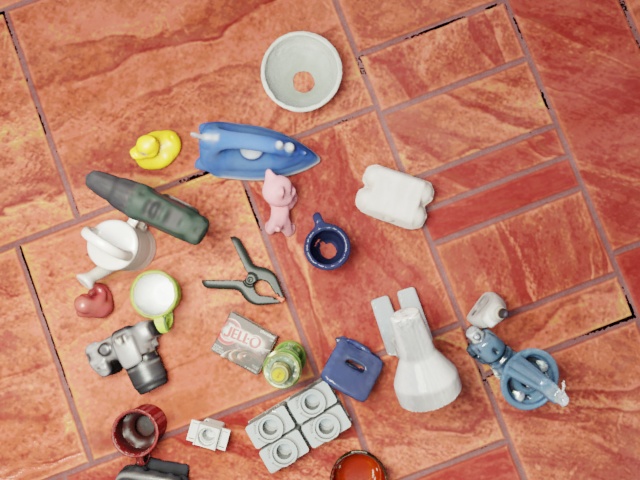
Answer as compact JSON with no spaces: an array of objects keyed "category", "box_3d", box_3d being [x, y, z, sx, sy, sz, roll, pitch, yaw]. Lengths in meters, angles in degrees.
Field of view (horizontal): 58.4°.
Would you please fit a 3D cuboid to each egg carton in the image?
[{"category":"egg carton","box_3d":[0.152,-0.087,1.170,0.150,0.069,0.107,18,87,2]}]

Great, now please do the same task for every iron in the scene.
[{"category":"iron","box_3d":[-0.129,-0.186,1.147,0.258,0.141,0.119,4,86,2]}]

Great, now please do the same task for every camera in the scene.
[{"category":"camera","box_3d":[-0.377,0.245,1.146,0.143,0.101,0.137,-26,86,0]}]

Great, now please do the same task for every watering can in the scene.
[{"category":"watering can","box_3d":[-0.400,0.018,1.114,0.101,0.194,0.173,14,87,3]}]

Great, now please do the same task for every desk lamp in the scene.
[{"category":"desk lamp","box_3d":[0.173,0.201,1.080,0.118,0.213,0.203,-19,86,0]}]

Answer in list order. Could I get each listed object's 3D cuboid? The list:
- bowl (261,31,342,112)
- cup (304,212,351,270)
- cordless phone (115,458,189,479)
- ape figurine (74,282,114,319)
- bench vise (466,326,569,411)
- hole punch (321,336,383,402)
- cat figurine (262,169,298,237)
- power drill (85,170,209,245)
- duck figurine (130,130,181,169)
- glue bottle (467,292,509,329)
[{"category":"bowl","box_3d":[-0.036,-0.339,1.188,0.167,0.075,0.167,0,86,1]},{"category":"cup","box_3d":[0.011,0.004,1.155,0.091,0.095,0.118,-20,86,0]},{"category":"cordless phone","box_3d":[-0.330,0.489,1.088,0.147,0.185,0.094,5,86,2]},{"category":"ape figurine","box_3d":[-0.465,0.128,1.160,0.078,0.092,0.076,-38,86,-1]},{"category":"bench vise","box_3d":[0.363,0.250,1.070,0.207,0.220,0.121,22,87,3]},{"category":"hole punch","box_3d":[0.063,0.254,1.140,0.108,0.091,0.101,29,88,3]},{"category":"cat figurine","box_3d":[-0.083,-0.074,1.151,0.067,0.118,0.128,1,86,2]},{"category":"power drill","box_3d":[-0.315,-0.058,1.110,0.229,0.208,0.076,25,87,3]},{"category":"duck figurine","box_3d":[-0.342,-0.193,1.180,0.104,0.086,0.077,-29,86,0]},{"category":"glue bottle","box_3d":[0.332,0.138,1.101,0.037,0.173,0.078,39,88,4]}]
